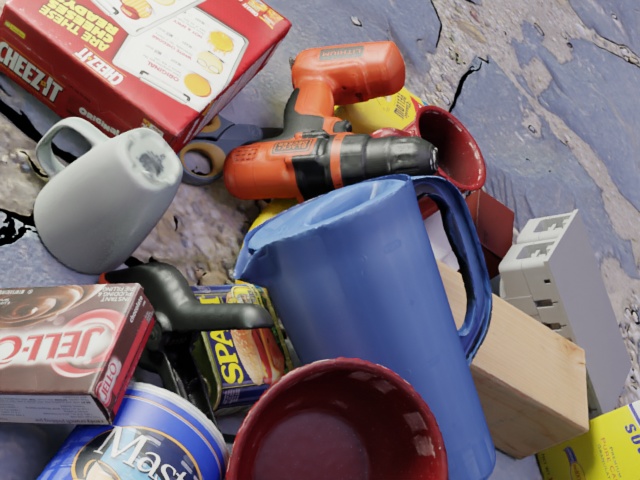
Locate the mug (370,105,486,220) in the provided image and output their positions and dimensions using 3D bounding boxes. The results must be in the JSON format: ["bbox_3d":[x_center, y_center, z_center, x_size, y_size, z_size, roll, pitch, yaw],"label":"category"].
[{"bbox_3d":[0.086,-0.070,0.996,0.117,0.082,0.093,20,48,-36],"label":"mug"}]

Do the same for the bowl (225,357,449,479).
[{"bbox_3d":[0.005,0.161,0.724,0.161,0.055,0.162,2,84,-23],"label":"bowl"}]

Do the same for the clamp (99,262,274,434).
[{"bbox_3d":[-0.103,0.077,0.750,0.039,0.172,0.120,9,102,-44],"label":"clamp"}]

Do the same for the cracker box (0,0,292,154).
[{"bbox_3d":[-0.143,-0.165,0.888,0.164,0.072,0.213,37,43,-2],"label":"cracker box"}]

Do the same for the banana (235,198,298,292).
[{"bbox_3d":[-0.017,-0.013,0.919,0.070,0.037,0.197,41,54,14],"label":"banana"}]

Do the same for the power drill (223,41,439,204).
[{"bbox_3d":[0.023,-0.104,0.929,0.187,0.185,0.057,-69,151,-49],"label":"power drill"}]

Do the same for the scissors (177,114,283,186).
[{"bbox_3d":[-0.066,-0.079,0.958,0.201,0.016,0.096,14,56,-37],"label":"scissors"}]

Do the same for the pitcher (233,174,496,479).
[{"bbox_3d":[0.055,0.076,0.810,0.243,0.149,0.144,68,25,-11],"label":"pitcher"}]

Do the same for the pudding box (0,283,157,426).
[{"bbox_3d":[-0.171,0.072,0.681,0.090,0.114,0.039,-73,151,-44],"label":"pudding box"}]

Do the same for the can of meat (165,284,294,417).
[{"bbox_3d":[-0.073,0.083,0.807,0.083,0.058,0.102,1,63,-47],"label":"can of meat"}]

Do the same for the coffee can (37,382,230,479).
[{"bbox_3d":[-0.130,0.171,0.654,0.102,0.103,0.140,44,42,-11],"label":"coffee can"}]

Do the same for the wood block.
[{"bbox_3d":[0.137,0.108,0.962,0.205,0.090,0.090,30,46,-26],"label":"wood block"}]

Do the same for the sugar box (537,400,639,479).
[{"bbox_3d":[0.285,0.200,0.969,0.048,0.177,0.093,8,58,-40],"label":"sugar box"}]

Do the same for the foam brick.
[{"bbox_3d":[0.162,-0.002,1.093,0.053,0.051,0.078,34,43,-20],"label":"foam brick"}]

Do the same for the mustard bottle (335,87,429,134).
[{"bbox_3d":[0.092,-0.106,1.094,0.191,0.058,0.096,33,43,-23],"label":"mustard bottle"}]
